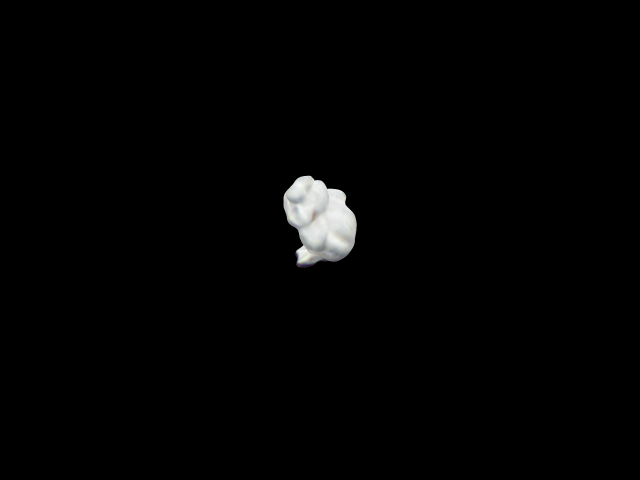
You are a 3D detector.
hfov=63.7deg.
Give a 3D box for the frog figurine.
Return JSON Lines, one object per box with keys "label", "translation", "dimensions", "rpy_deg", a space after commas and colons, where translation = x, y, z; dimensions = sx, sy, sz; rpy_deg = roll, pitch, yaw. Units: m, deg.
{"label": "frog figurine", "translation": [0.003, -0.043, 0.850], "dimensions": [0.123, 0.155, 0.140], "rpy_deg": [18, 46, 19]}
